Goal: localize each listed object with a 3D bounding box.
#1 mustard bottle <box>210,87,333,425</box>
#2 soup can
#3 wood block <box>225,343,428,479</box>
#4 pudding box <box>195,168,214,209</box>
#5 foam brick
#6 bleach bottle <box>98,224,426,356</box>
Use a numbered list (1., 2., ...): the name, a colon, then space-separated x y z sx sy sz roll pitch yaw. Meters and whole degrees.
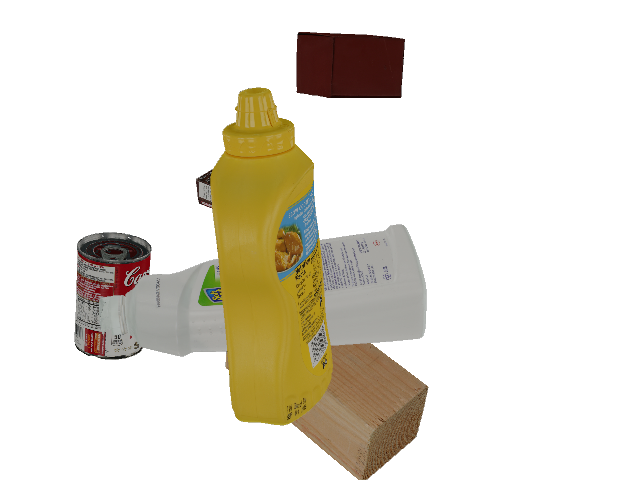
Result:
1. mustard bottle: -0.030 0.005 0.631 0.058 0.192 0.096 3 22 18
2. soup can: -0.196 0.052 1.000 0.068 0.102 0.068 6 21 -3
3. wood block: 0.003 0.145 1.131 0.206 0.090 0.090 36 50 28
4. pudding box: -0.082 -0.069 1.299 0.090 0.039 0.113 21 40 29
5. foam brick: 0.025 -0.147 0.899 0.078 0.051 0.053 -5 16 -35
6. bleach bottle: -0.047 0.044 0.848 0.250 0.068 0.102 -5 33 -5
